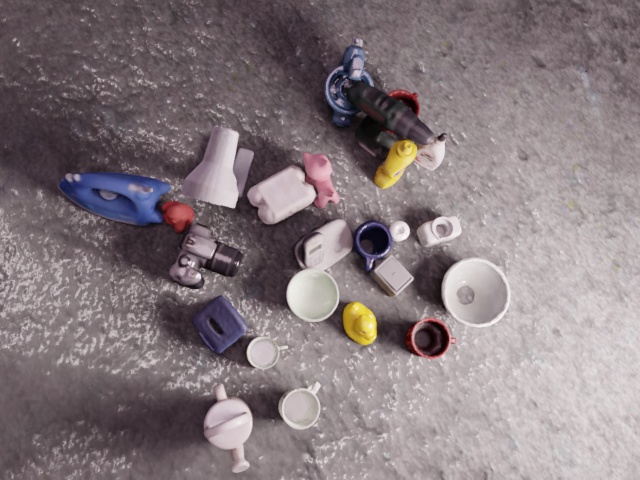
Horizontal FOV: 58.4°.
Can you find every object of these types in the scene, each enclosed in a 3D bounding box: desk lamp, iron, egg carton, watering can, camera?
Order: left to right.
[{"bbox_3d":[-0.480,-0.115,1.290,0.258,0.141,0.119,10,77,-4],"label":"iron"},{"bbox_3d":[-0.254,0.047,1.302,0.137,0.100,0.143,22,76,-2],"label":"camera"},{"bbox_3d":[-0.226,-0.155,1.292,0.118,0.213,0.203,14,76,-3],"label":"desk lamp"},{"bbox_3d":[-0.186,0.388,1.188,0.101,0.194,0.173,-38,84,-13],"label":"watering can"},{"bbox_3d":[-0.091,-0.107,1.372,0.150,0.069,0.107,-32,83,-12],"label":"egg carton"}]

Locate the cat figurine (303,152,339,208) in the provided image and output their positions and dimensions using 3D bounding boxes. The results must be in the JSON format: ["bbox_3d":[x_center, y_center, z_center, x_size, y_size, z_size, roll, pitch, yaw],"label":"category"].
[{"bbox_3d":[0.005,-0.151,1.368,0.067,0.117,0.128,-23,81,-11],"label":"cat figurine"}]

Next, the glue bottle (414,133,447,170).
[{"bbox_3d":[0.274,-0.223,1.387,0.078,0.173,0.037,28,76,0],"label":"glue bottle"}]

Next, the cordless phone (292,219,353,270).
[{"bbox_3d":[0.012,0.005,1.300,0.148,0.185,0.094,-36,84,-12],"label":"cordless phone"}]

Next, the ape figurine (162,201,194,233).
[{"bbox_3d":[-0.330,-0.059,1.321,0.076,0.092,0.078,-13,79,-9],"label":"ape figurine"}]

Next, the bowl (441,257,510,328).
[{"bbox_3d":[0.362,0.129,1.371,0.167,0.074,0.167,1,78,-6],"label":"bowl"}]

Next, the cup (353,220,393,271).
[{"bbox_3d":[0.116,0.021,1.355,0.091,0.095,0.118,11,77,-4],"label":"cup"}]

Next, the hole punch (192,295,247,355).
[{"bbox_3d":[-0.223,0.192,1.280,0.101,0.091,0.108,-38,84,-13],"label":"hole punch"}]

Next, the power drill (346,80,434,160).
[{"bbox_3d":[0.156,-0.274,1.366,0.229,0.208,0.076,39,76,3],"label":"power drill"}]

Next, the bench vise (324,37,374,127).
[{"bbox_3d":[0.067,-0.405,1.378,0.121,0.219,0.207,-7,79,-8],"label":"bench vise"}]

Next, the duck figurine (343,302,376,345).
[{"bbox_3d":[0.097,0.190,1.321,0.077,0.086,0.104,-25,82,-11],"label":"duck figurine"}]
